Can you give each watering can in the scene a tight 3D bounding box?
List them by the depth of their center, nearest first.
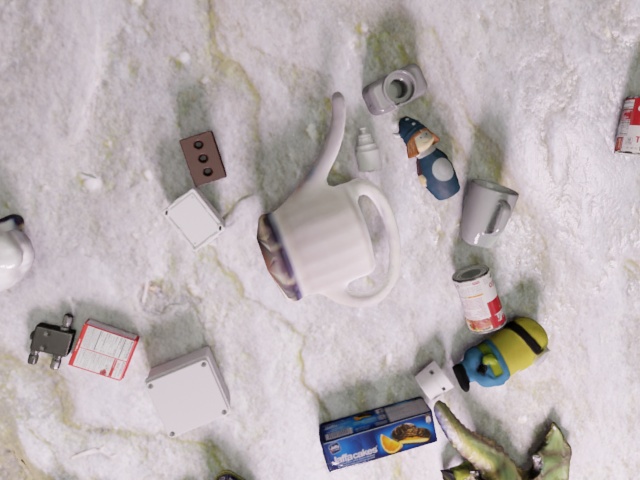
[{"bbox_3d":[0.003,-0.042,0.827,0.225,0.104,0.345,-21,100,-6],"label":"watering can"}]

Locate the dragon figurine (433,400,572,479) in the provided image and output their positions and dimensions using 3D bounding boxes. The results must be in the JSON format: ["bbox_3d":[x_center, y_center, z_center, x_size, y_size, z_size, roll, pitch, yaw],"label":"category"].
[{"bbox_3d":[0.365,0.427,0.961,0.245,0.122,0.407,-25,102,-22],"label":"dragon figurine"}]

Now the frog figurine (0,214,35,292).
[{"bbox_3d":[-0.494,0.032,0.731,0.137,0.160,0.121,-10,101,-7],"label":"frog figurine"}]
